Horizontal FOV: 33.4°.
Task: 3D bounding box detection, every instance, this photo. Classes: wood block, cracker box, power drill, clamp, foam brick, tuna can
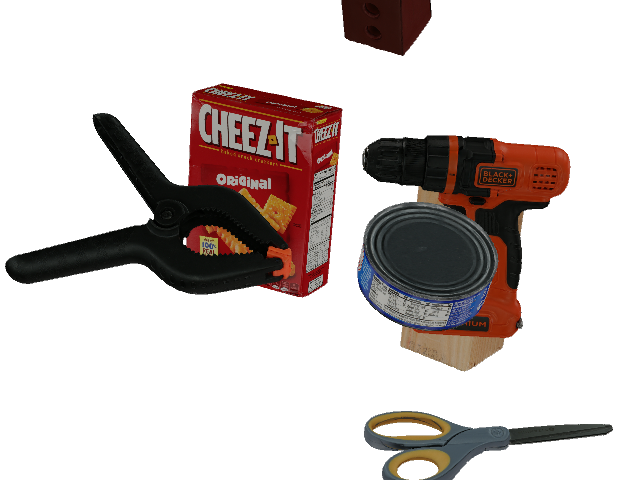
[{"bbox_3d":[0.158,0.025,1.176,0.090,0.206,0.090,19,25,33],"label":"wood block"},{"bbox_3d":[-0.069,-0.057,1.219,0.164,0.214,0.072,15,24,25],"label":"cracker box"},{"bbox_3d":[0.125,-0.005,0.977,0.184,0.188,0.057,4,26,2],"label":"power drill"},{"bbox_3d":[-0.120,-0.020,0.836,0.210,0.164,0.036,11,-31,6],"label":"clamp"},{"bbox_3d":[0.049,-0.187,0.795,0.053,0.051,0.078,20,-32,21],"label":"foam brick"},{"bbox_3d":[0.067,0.016,0.677,0.086,0.034,0.086,6,43,-5],"label":"tuna can"}]

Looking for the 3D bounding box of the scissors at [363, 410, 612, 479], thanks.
[{"bbox_3d":[0.133,0.170,0.851,0.202,0.016,0.096,4,32,8],"label":"scissors"}]
